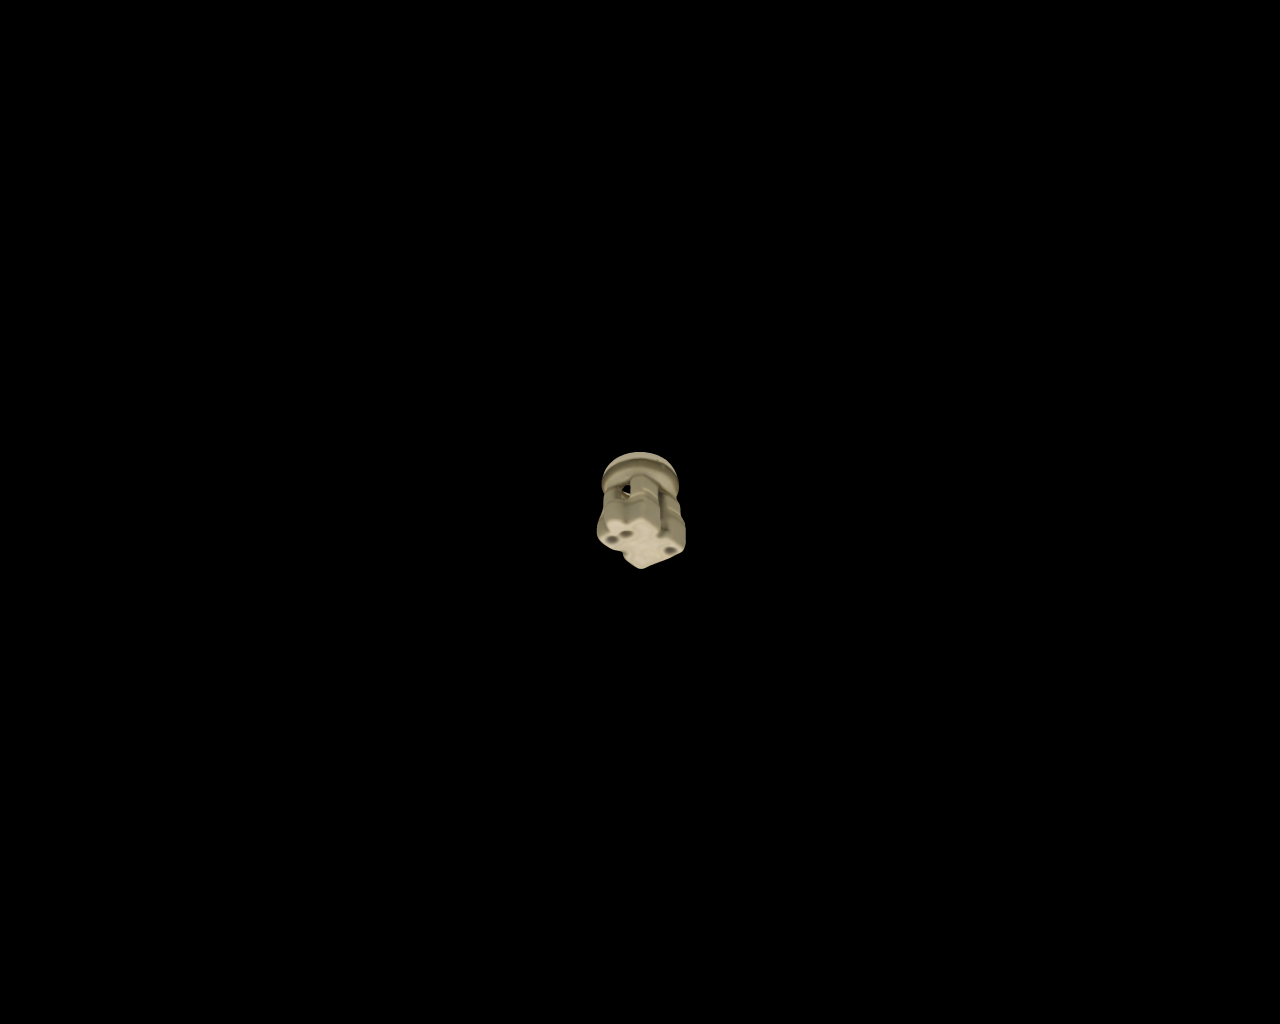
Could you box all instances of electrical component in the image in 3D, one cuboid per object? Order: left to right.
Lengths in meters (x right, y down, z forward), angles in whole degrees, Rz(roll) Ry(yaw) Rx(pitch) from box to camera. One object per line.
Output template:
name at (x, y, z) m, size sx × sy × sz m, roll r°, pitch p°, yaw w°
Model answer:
electrical component at (0.001, -0.003, 0.650) m, size 0.048 × 0.055 × 0.066 m, roll -25°, pitch -44°, yaw 28°
